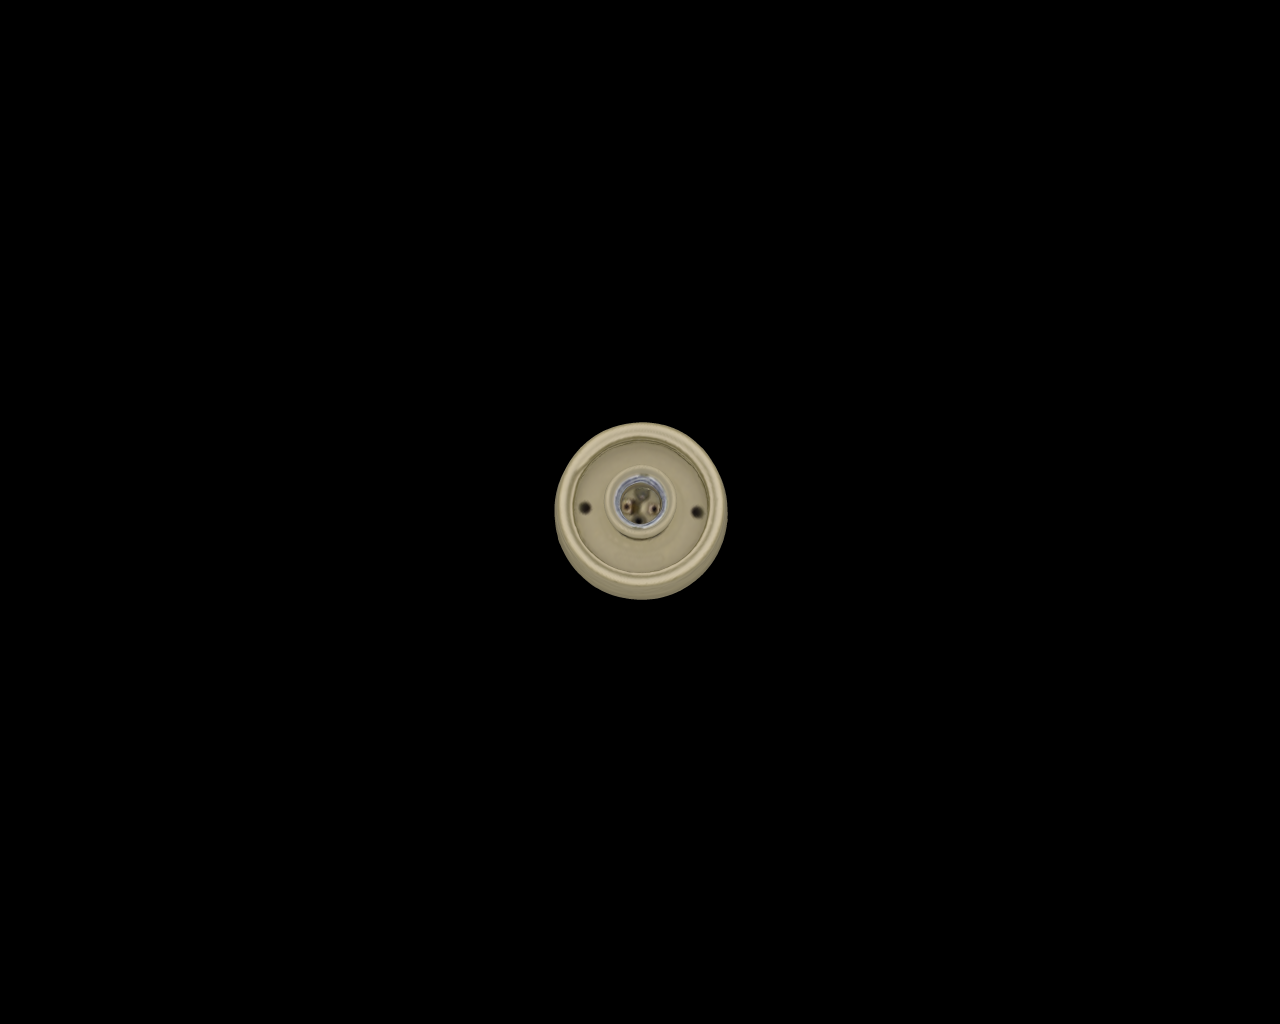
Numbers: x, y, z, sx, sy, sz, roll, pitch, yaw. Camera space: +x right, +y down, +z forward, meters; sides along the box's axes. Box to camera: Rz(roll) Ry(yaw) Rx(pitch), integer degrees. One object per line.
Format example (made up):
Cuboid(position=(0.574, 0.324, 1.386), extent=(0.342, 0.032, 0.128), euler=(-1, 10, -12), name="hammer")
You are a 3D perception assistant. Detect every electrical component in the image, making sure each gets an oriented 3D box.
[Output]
Cuboid(position=(0.001, -0.003, 0.650), extent=(0.108, 0.108, 0.060), euler=(0, -9, 0), name="electrical component")
